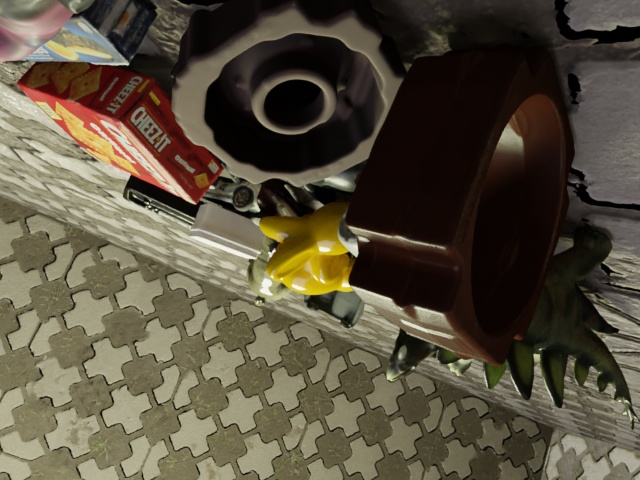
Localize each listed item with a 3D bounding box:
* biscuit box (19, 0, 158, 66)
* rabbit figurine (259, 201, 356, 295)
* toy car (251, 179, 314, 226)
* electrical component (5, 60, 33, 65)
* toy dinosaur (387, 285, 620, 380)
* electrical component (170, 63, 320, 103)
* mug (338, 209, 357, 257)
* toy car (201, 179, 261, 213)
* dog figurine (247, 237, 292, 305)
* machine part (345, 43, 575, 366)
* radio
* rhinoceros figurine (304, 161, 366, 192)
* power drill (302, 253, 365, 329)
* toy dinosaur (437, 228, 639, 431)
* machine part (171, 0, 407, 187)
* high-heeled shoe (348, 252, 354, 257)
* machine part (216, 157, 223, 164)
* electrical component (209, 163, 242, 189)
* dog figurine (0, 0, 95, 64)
[{"bbox_3d":[-0.254,-0.214,0.521,0.203,0.063,0.059,12,161,32],"label":"biscuit box"},{"bbox_3d":[-0.001,-0.002,0.722,0.162,0.122,0.173,0,158,-27],"label":"rabbit figurine"},{"bbox_3d":[-0.049,-0.036,0.819,0.053,0.089,0.202,17,164,17],"label":"toy car"},{"bbox_3d":[-0.343,-0.222,0.619,0.094,0.063,0.021,17,128,16],"label":"electrical component"},{"bbox_3d":[0.262,0.091,0.724,0.405,0.131,0.192,-8,146,-12],"label":"toy dinosaur"},{"bbox_3d":[-0.068,-0.146,0.507,0.134,0.058,0.114,7,157,44],"label":"electrical component"},{"bbox_3d":[0.068,-0.006,0.602,0.107,0.080,0.110,26,-178,-37],"label":"mug"},{"bbox_3d":[-0.150,-0.074,0.897,0.202,0.056,0.073,14,170,33],"label":"toy car"},{"bbox_3d":[-0.091,0.039,1.006,0.121,0.172,0.190,10,172,4],"label":"dog figurine"},{"bbox_3d":[0.113,-0.022,0.402,0.087,0.201,0.200,15,165,38],"label":"machine part"},{"bbox_3d":[-0.255,-0.069,1.025,0.229,0.073,0.131,28,164,-21],"label":"radio"},{"bbox_3d":[-0.002,-0.093,0.589,0.191,0.073,0.112,13,178,16],"label":"rhinoceros figurine"},{"bbox_3d":[0.073,0.073,0.928,0.232,0.085,0.207,25,-151,15],"label":"power drill"},{"bbox_3d":[0.226,0.070,0.588,0.471,0.198,0.105,29,167,-21],"label":"toy dinosaur"},{"bbox_3d":[-0.020,-0.115,0.413,0.179,0.056,0.179,-5,147,-3],"label":"machine part"},{"bbox_3d":[0.071,-0.010,0.798,0.145,0.086,0.249,52,163,-22],"label":"high-heeled shoe"},{"bbox_3d":[-0.130,-0.137,0.677,0.084,0.039,0.139,15,165,-7],"label":"machine part"},{"bbox_3d":[-0.167,-0.111,0.803,0.078,0.045,0.102,20,166,12],"label":"electrical component"},{"bbox_3d":[-0.206,-0.216,0.386,0.219,0.192,0.108,-22,144,18],"label":"dog figurine"}]
